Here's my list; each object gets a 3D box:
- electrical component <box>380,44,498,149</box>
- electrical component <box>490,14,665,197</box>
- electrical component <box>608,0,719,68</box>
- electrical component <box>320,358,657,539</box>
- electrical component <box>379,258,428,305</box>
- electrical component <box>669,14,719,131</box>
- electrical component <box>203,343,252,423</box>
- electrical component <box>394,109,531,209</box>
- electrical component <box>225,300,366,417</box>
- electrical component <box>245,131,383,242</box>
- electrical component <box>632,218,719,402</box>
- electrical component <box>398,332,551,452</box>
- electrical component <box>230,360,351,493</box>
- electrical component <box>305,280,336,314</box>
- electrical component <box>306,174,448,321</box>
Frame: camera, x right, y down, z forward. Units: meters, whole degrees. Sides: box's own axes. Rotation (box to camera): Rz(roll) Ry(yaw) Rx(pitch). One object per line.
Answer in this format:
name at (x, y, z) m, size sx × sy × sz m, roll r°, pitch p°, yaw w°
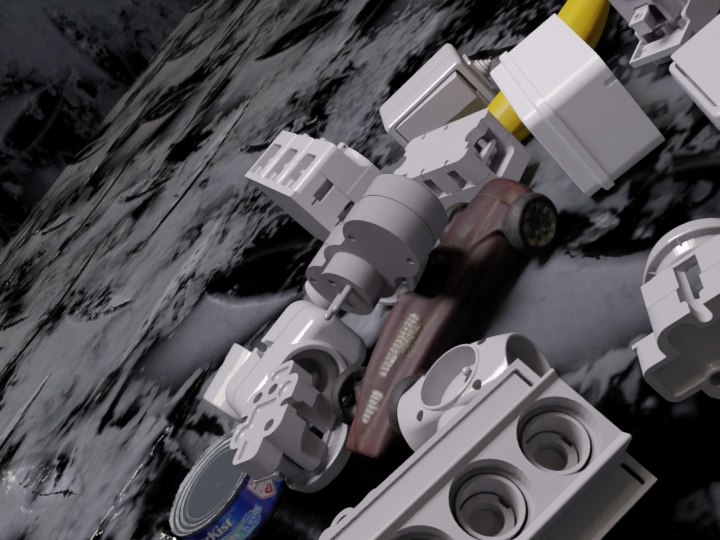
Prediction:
electrical component at (0.071, -0.131, 0.862) m, size 0.096 × 0.062 × 0.061 m, roll -43°, pitch 23°, yaw 15°
electrical component at (0.134, -0.105, 0.682) m, size 0.057 × 0.078 × 0.113 m, roll -40°, pitch 24°, yaw 14°
electrical component at (0.198, -0.175, 0.697) m, size 0.042 × 0.064 × 0.081 m, roll -13°, pitch 41°, yaw 54°
electrical component at (0.054, 0.107, 0.457) m, size 0.121 × 0.079 × 0.063 m, roll -39°, pitch -25°, yaw -21°
electrical component at (0.022, -0.010, 0.770) m, size 0.055 × 0.055 × 0.047 m, roll -26°, pitch 28°, yaw 44°
electrical component at (0.207, -0.094, 0.550) m, size 0.062 × 0.061 × 0.096 m, roll -41°, pitch 23°, yaw 18°
electrical component at (-0.084, 0.089, 0.804) m, size 0.047 × 0.055 × 0.055 m, roll -57°, pitch 23°, yaw -10°
electrical component at (0.072, -0.068, 0.766) m, size 0.089 × 0.056 × 0.050 m, roll -16°, pitch 39°, yaw 53°
electrical component at (-0.044, 0.073, 0.754) m, size 0.095 × 0.054 × 0.059 m, roll -52°, pitch 22°, yaw -7°
electrical component at (-0.028, -0.067, 0.905) m, size 0.061 × 0.089 × 0.150 m, roll -51°, pitch 22°, yaw -4°
electrical component at (0.157, 0.014, 0.474) m, size 0.078 × 0.058 × 0.057 m, roll -38°, pitch 27°, yaw 26°
electrical component at (0.059, 0.081, 0.563) m, size 0.077 × 0.044 × 0.079 m, roll -34°, pitch 26°, yaw 33°
electrical component at (-0.041, 0.107, 0.691) m, size 0.058 × 0.057 × 0.078 m, roll -28°, pitch 30°, yaw 41°
electrical component at (-0.011, 0.003, 0.828) m, size 0.065 × 0.044 × 0.044 m, roll -45°, pitch 22°, yaw 23°
electrical component at (0.000, 0.000, 0.670) m, size 0.073 × 0.052 × 0.138 m, roll -57°, pitch 5°, yaw -25°
